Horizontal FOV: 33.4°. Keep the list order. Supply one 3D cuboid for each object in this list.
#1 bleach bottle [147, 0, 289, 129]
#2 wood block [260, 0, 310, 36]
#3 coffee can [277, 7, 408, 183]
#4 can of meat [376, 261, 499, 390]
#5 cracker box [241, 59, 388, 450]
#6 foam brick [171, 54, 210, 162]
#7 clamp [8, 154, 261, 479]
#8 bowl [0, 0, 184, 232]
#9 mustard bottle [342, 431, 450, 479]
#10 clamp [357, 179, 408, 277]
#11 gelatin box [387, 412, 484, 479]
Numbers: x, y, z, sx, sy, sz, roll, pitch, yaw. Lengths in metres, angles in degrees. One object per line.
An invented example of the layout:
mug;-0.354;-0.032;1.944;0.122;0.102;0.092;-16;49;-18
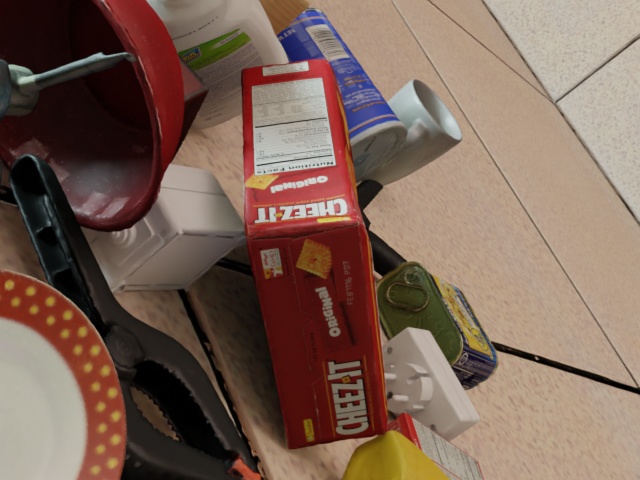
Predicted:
bleach bottle;-0.076;-0.147;0.735;0.068;0.102;0.251;58;-4;7
wood block;-0.115;-0.240;0.848;0.205;0.091;0.090;35;26;-38
coffee can;0.000;-0.126;0.981;0.140;0.103;0.102;57;21;15
can of meat;0.101;0.077;0.918;0.083;0.057;0.102;25;33;-54
cracker box;-0.005;0.001;0.697;0.213;0.072;0.164;-98;179;-56
foam brick;-0.112;-0.077;0.647;0.051;0.078;0.052;47;46;10
clamp;-0.114;0.063;0.520;0.210;0.036;0.164;49;27;-7
bowl;-0.124;-0.087;0.567;0.162;0.162;0.055;52;49;1
mustard bottle;0.092;0.208;0.673;0.191;0.058;0.096;42;32;-25
clamp;0.031;-0.004;0.933;0.171;0.039;0.120;-2;54;-56
gelatin box;0.085;0.174;0.759;0.089;0.030;0.073;38;23;-30
